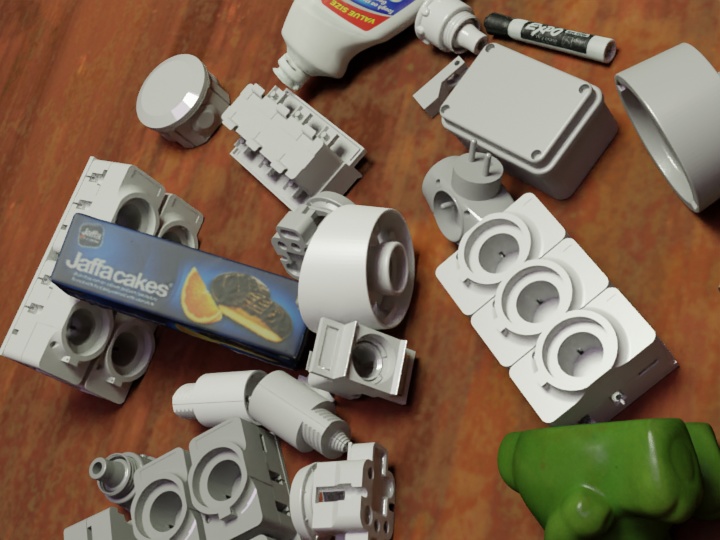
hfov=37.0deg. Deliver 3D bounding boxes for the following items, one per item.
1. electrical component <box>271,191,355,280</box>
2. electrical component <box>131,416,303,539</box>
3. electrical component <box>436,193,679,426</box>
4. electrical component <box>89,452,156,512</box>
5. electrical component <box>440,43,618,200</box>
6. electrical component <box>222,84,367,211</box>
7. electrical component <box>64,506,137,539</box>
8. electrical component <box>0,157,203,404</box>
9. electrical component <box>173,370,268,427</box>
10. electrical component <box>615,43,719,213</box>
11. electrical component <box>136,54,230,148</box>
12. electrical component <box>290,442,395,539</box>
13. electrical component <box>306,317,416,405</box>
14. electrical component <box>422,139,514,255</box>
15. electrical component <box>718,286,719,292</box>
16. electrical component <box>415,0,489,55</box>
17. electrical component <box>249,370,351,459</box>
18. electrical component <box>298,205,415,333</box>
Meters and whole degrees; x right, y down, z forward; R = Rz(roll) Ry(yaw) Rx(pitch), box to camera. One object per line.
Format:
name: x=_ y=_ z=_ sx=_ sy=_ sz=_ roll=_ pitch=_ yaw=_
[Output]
electrical component: x=-0.029 y=-0.025 z=0.859 sx=0.058 sy=0.078 sz=0.057 roll=14 pitch=53 yaw=36
electrical component: x=-0.100 y=0.214 z=0.787 sx=0.105 sy=0.060 sz=0.186 roll=-30 pitch=54 yaw=16
electrical component: x=0.129 y=0.030 z=0.735 sx=0.089 sy=0.062 sz=0.150 roll=-41 pitch=52 yaw=8
electrical component: x=-0.191 y=0.167 z=0.866 sx=0.048 sy=0.062 sz=0.048 roll=-14 pitch=60 yaw=26
electrical component: x=0.126 y=-0.114 z=0.813 sx=0.113 sy=0.057 sz=0.078 roll=35 pitch=87 yaw=39
electrical component: x=-0.062 y=-0.107 z=0.924 sx=0.078 sy=0.063 sz=0.121 roll=-49 pitch=51 yaw=1
electrical component: x=-0.198 y=0.241 z=0.841 sx=0.056 sy=0.050 sz=0.089 roll=-27 pitch=55 yaw=18
electrical component: x=-0.217 y=0.011 z=0.935 sx=0.060 sy=0.105 sz=0.186 roll=11 pitch=73 yaw=36
electrical component: x=-0.113 y=0.104 z=0.862 sx=0.081 sy=0.043 sz=0.043 roll=-7 pitch=63 yaw=30
electrical component: x=0.224 y=-0.099 z=0.715 sx=0.060 sy=0.108 sz=0.108 roll=-31 pitch=54 yaw=8
electrical component: x=-0.169 y=-0.160 z=1.026 sx=0.080 sy=0.051 sz=0.080 roll=-14 pitch=60 yaw=26
electrical component: x=-0.013 y=0.163 z=0.760 sx=0.057 sy=0.058 sz=0.078 roll=-9 pitch=62 yaw=25
electrical component: x=-0.004 y=0.070 z=0.792 sx=0.064 sy=0.081 sz=0.042 roll=-24 pitch=49 yaw=56
electrical component: x=0.085 y=-0.060 z=0.801 sx=0.044 sy=0.079 sz=0.077 roll=-19 pitch=48 yaw=-22
electrical component: x=0.248 y=0.002 z=0.664 sx=0.044 sy=0.077 sz=0.079 roll=26 pitch=82 yaw=38
electrical component: x=0.080 y=-0.201 z=0.896 sx=0.048 sy=0.048 sz=0.062 roll=-49 pitch=58 yaw=1
electrical component: x=-0.040 y=0.112 z=0.802 sx=0.081 sy=0.043 sz=0.043 roll=28 pitch=83 yaw=32
electrical component: x=0.000 y=0.000 z=0.810 sx=0.064 sy=0.099 sz=0.099 roll=1 pitch=67 yaw=26
